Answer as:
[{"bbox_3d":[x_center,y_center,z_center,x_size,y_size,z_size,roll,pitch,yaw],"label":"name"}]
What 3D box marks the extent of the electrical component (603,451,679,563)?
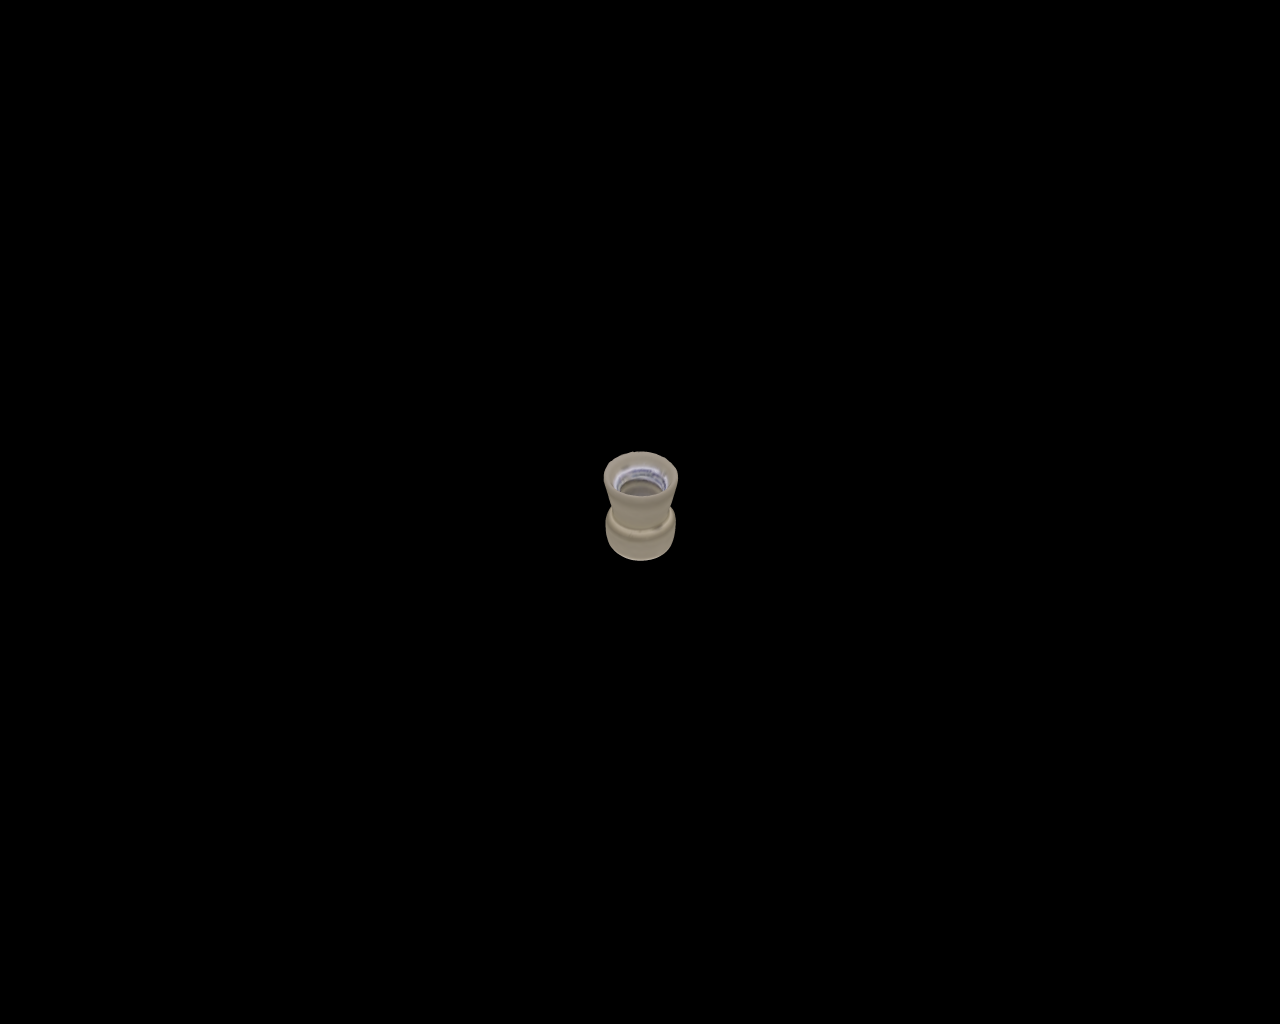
[{"bbox_3d":[0.001,-0.003,0.650,0.045,0.055,0.045,0,42,0],"label":"electrical component"}]
